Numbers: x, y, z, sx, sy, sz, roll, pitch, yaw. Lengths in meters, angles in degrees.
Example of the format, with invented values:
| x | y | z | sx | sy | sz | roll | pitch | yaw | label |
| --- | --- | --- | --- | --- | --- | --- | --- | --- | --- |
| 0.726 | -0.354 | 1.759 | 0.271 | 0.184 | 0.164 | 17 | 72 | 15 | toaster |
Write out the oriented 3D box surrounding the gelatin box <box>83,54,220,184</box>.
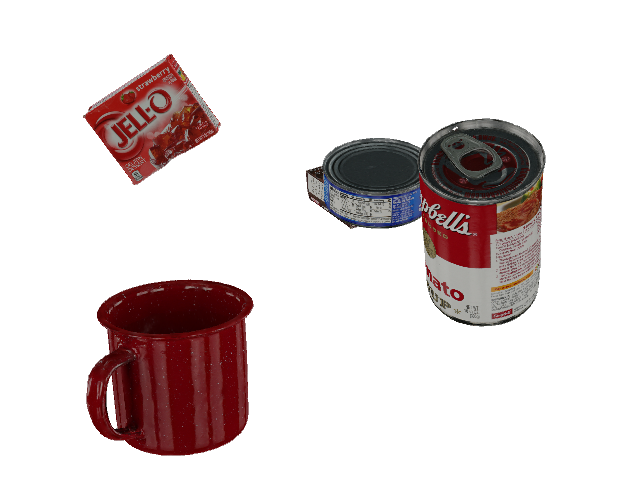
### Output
| x | y | z | sx | sy | sz | roll | pitch | yaw | label |
| --- | --- | --- | --- | --- | --- | --- | --- | --- | --- |
| -0.140 | -0.100 | 0.889 | 0.089 | 0.073 | 0.030 | -30 | 19 | 12 | gelatin box |

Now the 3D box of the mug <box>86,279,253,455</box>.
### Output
| x | y | z | sx | sy | sz | roll | pitch | yaw | label |
| --- | --- | --- | --- | --- | --- | --- | --- | --- | --- |
| -0.093 | 0.081 | 0.641 | 0.093 | 0.081 | 0.117 | 11 | 22 | 32 | mug |

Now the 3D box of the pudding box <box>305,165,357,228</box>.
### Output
| x | y | z | sx | sy | sz | roll | pitch | yaw | label |
| --- | --- | --- | --- | --- | --- | --- | --- | --- | --- |
| 0.055 | -0.058 | 1.135 | 0.113 | 0.039 | 0.090 | -20 | 32 | -24 | pudding box |

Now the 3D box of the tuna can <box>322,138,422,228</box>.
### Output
| x | y | z | sx | sy | sz | roll | pitch | yaw | label |
| --- | --- | --- | --- | --- | --- | --- | --- | --- | --- |
| 0.045 | -0.045 | 0.824 | 0.086 | 0.034 | 0.086 | -1 | 33 | 1 | tuna can |

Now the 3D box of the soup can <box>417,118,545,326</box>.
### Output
| x | y | z | sx | sy | sz | roll | pitch | yaw | label |
| --- | --- | --- | --- | --- | --- | --- | --- | --- | --- |
| 0.091 | -0.009 | 0.605 | 0.068 | 0.068 | 0.102 | -5 | -45 | 5 | soup can |
